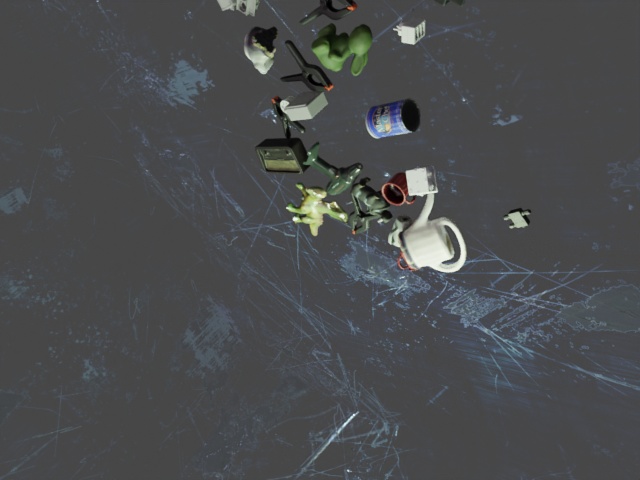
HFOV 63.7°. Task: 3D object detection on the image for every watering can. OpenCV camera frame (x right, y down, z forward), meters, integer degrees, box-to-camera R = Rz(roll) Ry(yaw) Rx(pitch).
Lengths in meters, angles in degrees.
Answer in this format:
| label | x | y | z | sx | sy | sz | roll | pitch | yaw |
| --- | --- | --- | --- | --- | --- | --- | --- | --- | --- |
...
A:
| label | x | y | z | sx | sy | sz | roll | pitch | yaw |
| --- | --- | --- | --- | --- | --- | --- | --- | --- | --- |
| watering can | 0.375 | -0.027 | 1.812 | 0.222 | 0.106 | 0.344 | -21 | 107 | 24 |

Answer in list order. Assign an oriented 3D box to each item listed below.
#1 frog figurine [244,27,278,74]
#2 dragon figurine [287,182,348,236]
| label | x | y | z | sx | sy | sz | roll | pitch | yaw |
| --- | --- | --- | --- | --- | --- | --- | --- | --- | --- |
| frog figurine | -0.211 | -0.648 | 1.774 | 0.158 | 0.123 | 0.138 | 150 | 109 | -64 |
| dragon figurine | 0.006 | -0.108 | 2.137 | 0.244 | 0.124 | 0.402 | 19 | 157 | 31 |
